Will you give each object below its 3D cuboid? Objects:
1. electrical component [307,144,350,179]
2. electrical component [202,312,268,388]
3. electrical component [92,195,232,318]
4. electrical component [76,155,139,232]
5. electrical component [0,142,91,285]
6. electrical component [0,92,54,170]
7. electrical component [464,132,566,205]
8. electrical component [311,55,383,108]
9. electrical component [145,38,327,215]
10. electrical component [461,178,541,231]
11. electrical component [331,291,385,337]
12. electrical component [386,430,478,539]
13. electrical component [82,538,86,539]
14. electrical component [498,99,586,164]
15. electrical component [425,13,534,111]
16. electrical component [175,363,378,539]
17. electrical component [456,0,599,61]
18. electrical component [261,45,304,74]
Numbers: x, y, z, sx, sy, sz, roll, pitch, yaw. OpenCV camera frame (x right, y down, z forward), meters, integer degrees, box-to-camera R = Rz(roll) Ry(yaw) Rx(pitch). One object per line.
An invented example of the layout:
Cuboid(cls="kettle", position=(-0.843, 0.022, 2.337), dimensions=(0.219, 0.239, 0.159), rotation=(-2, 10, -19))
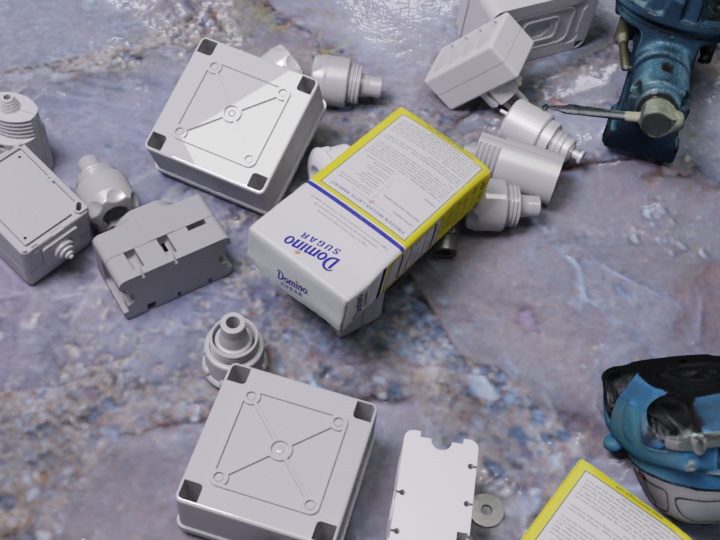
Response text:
Cuboid(cls="electrical component", position=(-0.009, -0.082, 0.876), dimensions=(0.062, 0.048, 0.048), rotation=(-18, 59, -24))
Cuboid(cls="electrical component", position=(-0.089, 0.053, 0.764), dimensions=(0.048, 0.062, 0.048), rotation=(2, 55, -3))
Cuboid(cls="electrical component", position=(-0.150, -0.014, 0.812), dimensions=(0.089, 0.050, 0.055), rotation=(-25, 61, -20))
Cuboid(cls="electrical component", position=(-0.203, -0.064, 0.847), dimensions=(0.043, 0.043, 0.062), rotation=(-22, 59, -19))
Cuboid(cls="electrical component", position=(-0.250, -0.036, 0.817), dimensions=(0.096, 0.061, 0.062), rotation=(43, 62, 13))
Cuboid(cls="electrical component", position=(-0.271, -0.108, 0.849), dimensions=(0.043, 0.081, 0.043), rotation=(2, 55, -3))
Cuboid(cls="electrical component", position=(0.124, -0.087, 0.890), dimensions=(0.081, 0.043, 0.043), rotation=(20, 56, 9))
Cuboid(cls="electrical component", position=(-0.012, -0.162, 0.931), dimensions=(0.062, 0.043, 0.043), rotation=(8, 55, -1))
Cuboid(cls="electrical component", position=(-0.098, -0.115, 0.865), dimensions=(0.109, 0.056, 0.108), rotation=(23, 76, 11))
Cuboid(cls="electrical component", position=(0.114, -0.052, 0.866), dimensions=(0.062, 0.043, 0.043), rotation=(2, 55, -5))
Cuboid(cls="electrical component", position=(0.000, 0.000, 0.817), dimensions=(0.077, 0.047, 0.065), rotation=(-27, 62, -21))
Cuboid(cls="electrical component", position=(0.045, 0.160, 0.705), dimensions=(0.050, 0.055, 0.089), rotation=(10, 55, 2))
Cuboid(cls="electrical component", position=(-0.168, 0.205, 0.665), dimensions=(0.040, 0.040, 0.078), rotation=(-26, 62, -21))
Cuboid(cls="electrical component", position=(0.154, -0.113, 0.913), dimensions=(0.078, 0.040, 0.040), rotation=(31, 59, 16))
Cuboid(cls="electrical component", position=(0.115, -0.167, 0.933), dimensions=(0.076, 0.083, 0.047), rotation=(42, 54, -22))
Cuboid(cls="electrical component", position=(-0.054, 0.131, 0.717), dimensions=(0.109, 0.056, 0.108), rotation=(16, 56, 6))
Cuboid(cls="electrical component", position=(0.151, -0.236, 0.976), dimensions=(0.113, 0.078, 0.057), rotation=(-17, 61, -16))
Cuboid(cls="electrical component", position=(-0.080, -0.160, 0.926), dimensions=(0.062, 0.043, 0.043), rotation=(-37, 64, -3))
